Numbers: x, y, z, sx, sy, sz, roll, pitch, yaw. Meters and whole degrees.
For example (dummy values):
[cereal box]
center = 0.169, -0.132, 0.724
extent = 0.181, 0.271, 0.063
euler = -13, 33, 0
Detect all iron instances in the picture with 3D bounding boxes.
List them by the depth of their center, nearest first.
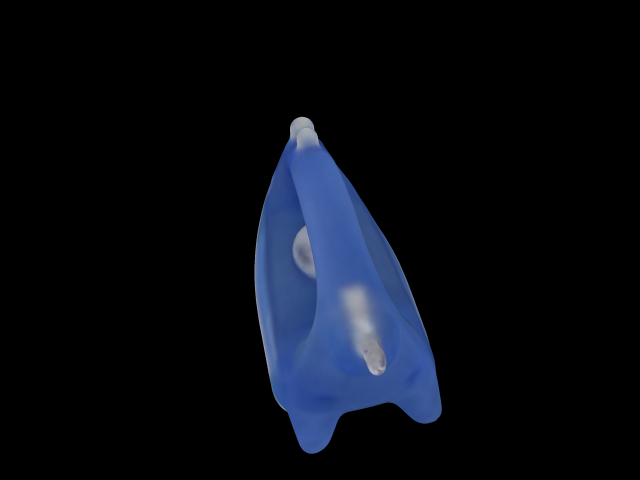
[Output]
[iron]
center = 0.004, 0.001, 0.400
extent = 0.118, 0.141, 0.258
euler = -13, 62, -7
